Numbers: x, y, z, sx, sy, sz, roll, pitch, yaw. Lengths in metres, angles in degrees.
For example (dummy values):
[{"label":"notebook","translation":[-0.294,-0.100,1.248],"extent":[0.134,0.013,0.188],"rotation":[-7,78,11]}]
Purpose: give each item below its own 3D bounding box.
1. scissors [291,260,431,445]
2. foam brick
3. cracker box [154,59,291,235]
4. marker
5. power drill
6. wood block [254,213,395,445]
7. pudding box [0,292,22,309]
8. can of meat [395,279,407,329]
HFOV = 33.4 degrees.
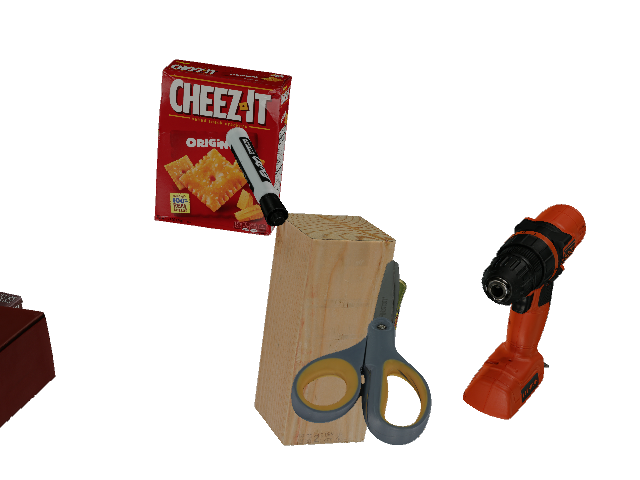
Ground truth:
[{"label":"scissors","translation":[0.023,0.067,0.719],"extent":[0.096,0.016,0.202],"rotation":[0,30,-7]},{"label":"foam brick","translation":[-0.222,0.084,0.709],"extent":[0.053,0.051,0.078],"rotation":[7,29,23]},{"label":"cracker box","translation":[-0.133,-0.122,1.434],"extent":[0.164,0.214,0.072],"rotation":[9,23,5]},{"label":"marker","translation":[-0.052,-0.052,0.874],"extent":[0.020,0.020,0.121],"rotation":[0,39,-25]},{"label":"power drill","translation":[0.186,0.072,1.000],"extent":[0.057,0.188,0.184],"rotation":[24,31,24]},{"label":"wood block","translation":[0.002,0.085,1.039],"extent":[0.090,0.206,0.091],"rotation":[2,16,-23]},{"label":"pudding box","translation":[-0.331,0.073,0.932],"extent":[0.114,0.039,0.090],"rotation":[8,25,19]},{"label":"can of meat","translation":[0.064,0.099,1.273],"extent":[0.057,0.084,0.102],"rotation":[12,26,8]}]
